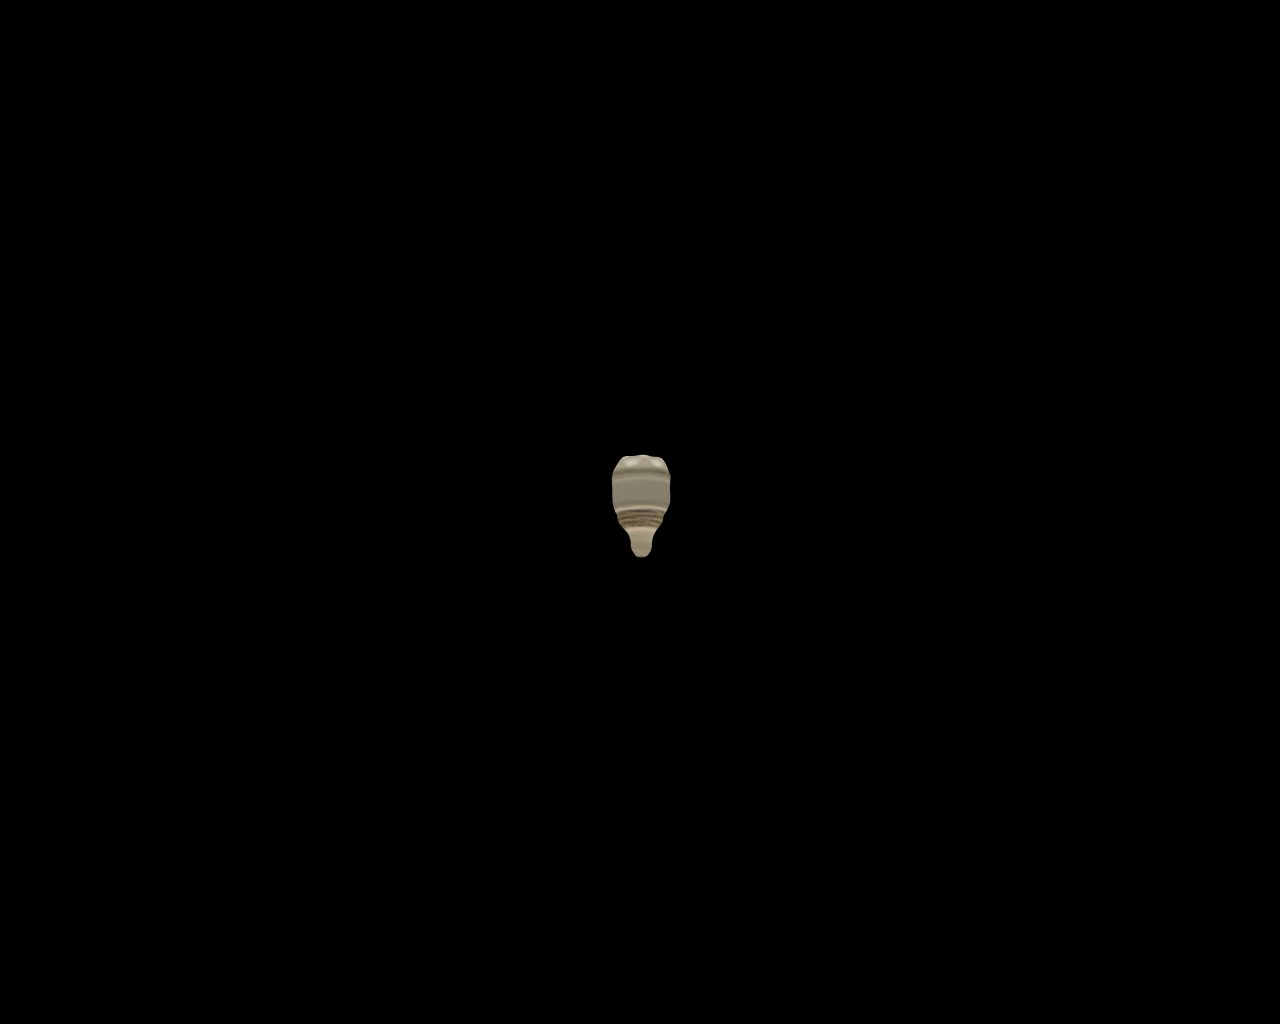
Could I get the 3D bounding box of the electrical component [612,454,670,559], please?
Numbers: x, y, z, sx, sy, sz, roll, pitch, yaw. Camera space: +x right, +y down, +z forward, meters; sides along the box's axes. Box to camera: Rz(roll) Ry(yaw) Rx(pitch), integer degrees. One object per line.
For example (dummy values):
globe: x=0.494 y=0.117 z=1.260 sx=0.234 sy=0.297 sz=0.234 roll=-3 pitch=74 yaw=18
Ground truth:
electrical component: x=0.001 y=-0.003 z=0.650 sx=0.035 sy=0.061 sz=0.035 roll=0 pitch=-9 yaw=0
